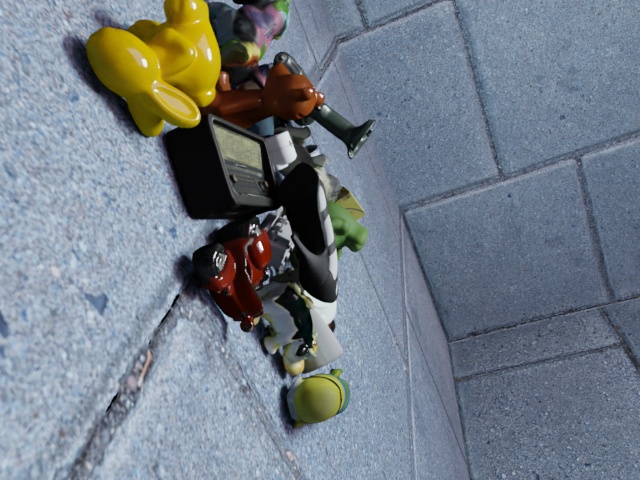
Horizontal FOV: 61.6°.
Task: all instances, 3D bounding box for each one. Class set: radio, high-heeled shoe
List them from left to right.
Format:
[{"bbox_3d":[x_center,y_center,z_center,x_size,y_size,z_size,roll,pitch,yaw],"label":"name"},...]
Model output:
[{"bbox_3d":[-0.136,-0.103,0.828,0.229,0.073,0.131,-7,80,-74],"label":"radio"},{"bbox_3d":[-0.006,-0.017,0.888,0.145,0.086,0.249,56,24,-35],"label":"high-heeled shoe"}]

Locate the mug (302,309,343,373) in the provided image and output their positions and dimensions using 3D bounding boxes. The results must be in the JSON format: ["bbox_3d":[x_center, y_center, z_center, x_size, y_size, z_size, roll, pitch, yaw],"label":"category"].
[{"bbox_3d":[-0.017,0.168,0.951,0.109,0.081,0.107,128,-62,-85],"label":"mug"}]

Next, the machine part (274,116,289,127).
[{"bbox_3d":[-0.116,-0.290,1.128,0.039,0.084,0.138,-35,101,-27],"label":"machine part"}]

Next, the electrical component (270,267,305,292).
[{"bbox_3d":[-0.055,0.077,0.935,0.021,0.063,0.094,56,21,-47],"label":"electrical component"}]

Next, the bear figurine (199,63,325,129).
[{"bbox_3d":[-0.101,-0.242,0.873,0.120,0.196,0.131,-31,102,-71],"label":"bear figurine"}]

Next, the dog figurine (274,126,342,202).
[{"bbox_3d":[-0.042,-0.153,1.153,0.172,0.121,0.190,60,5,15],"label":"dog figurine"}]

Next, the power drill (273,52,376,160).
[{"bbox_3d":[0.003,-0.249,1.033,0.207,0.086,0.232,31,-6,5],"label":"power drill"}]

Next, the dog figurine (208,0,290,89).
[{"bbox_3d":[-0.122,-0.370,0.996,0.108,0.192,0.219,65,0,-49],"label":"dog figurine"}]

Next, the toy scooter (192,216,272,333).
[{"bbox_3d":[-0.110,0.049,0.755,0.184,0.075,0.135,-57,128,-66],"label":"toy scooter"}]

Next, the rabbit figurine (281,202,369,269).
[{"bbox_3d":[-0.002,-0.003,1.024,0.159,0.121,0.170,58,38,-18],"label":"rabbit figurine"}]

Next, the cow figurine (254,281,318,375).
[{"bbox_3d":[-0.042,0.138,0.851,0.068,0.098,0.167,-94,161,-59],"label":"cow figurine"}]

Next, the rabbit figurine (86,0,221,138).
[{"bbox_3d":[-0.212,-0.212,0.668,0.173,0.122,0.162,-33,115,-61],"label":"rabbit figurine"}]

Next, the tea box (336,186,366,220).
[{"bbox_3d":[0.045,-0.072,1.298,0.068,0.098,0.170,54,6,-11],"label":"tea box"}]

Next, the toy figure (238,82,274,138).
[{"bbox_3d":[-0.130,-0.276,1.060,0.064,0.058,0.154,-15,90,-55],"label":"toy figure"}]

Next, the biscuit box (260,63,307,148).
[{"bbox_3d":[-0.096,-0.288,1.198,0.063,0.059,0.202,-63,134,-67],"label":"biscuit box"}]

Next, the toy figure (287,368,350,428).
[{"bbox_3d":[0.007,0.260,0.903,0.180,0.089,0.082,29,41,-65],"label":"toy figure"}]

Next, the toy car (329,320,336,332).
[{"bbox_3d":[-0.006,0.103,1.107,0.089,0.053,0.202,41,36,-57],"label":"toy car"}]
